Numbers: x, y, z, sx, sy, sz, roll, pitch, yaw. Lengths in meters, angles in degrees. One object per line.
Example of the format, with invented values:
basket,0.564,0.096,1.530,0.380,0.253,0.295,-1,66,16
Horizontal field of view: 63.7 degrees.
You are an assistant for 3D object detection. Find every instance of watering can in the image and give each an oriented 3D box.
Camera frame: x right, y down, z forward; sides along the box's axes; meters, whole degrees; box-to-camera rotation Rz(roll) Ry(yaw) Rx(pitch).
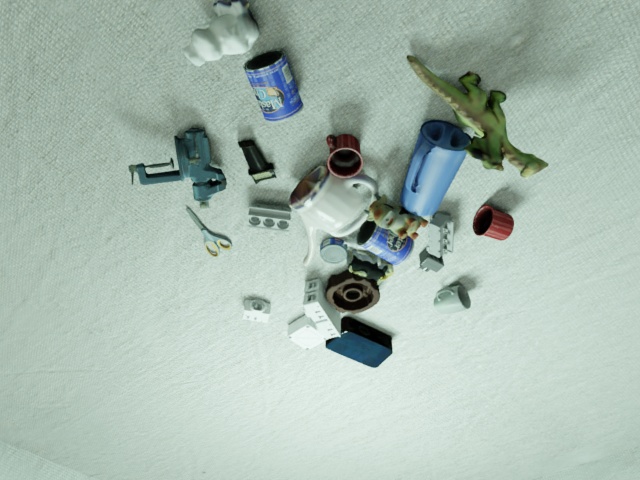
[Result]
watering can,0.004,-0.073,1.451,0.222,0.106,0.343,35,116,-25

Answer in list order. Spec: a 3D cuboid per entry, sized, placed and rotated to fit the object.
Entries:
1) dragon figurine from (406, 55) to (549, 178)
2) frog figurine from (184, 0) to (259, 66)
dragon figurine,0.366,-0.267,1.199,0.408,0.249,0.120,23,132,-19
frog figurine,-0.212,-0.435,1.121,0.138,0.160,0.121,22,171,26
